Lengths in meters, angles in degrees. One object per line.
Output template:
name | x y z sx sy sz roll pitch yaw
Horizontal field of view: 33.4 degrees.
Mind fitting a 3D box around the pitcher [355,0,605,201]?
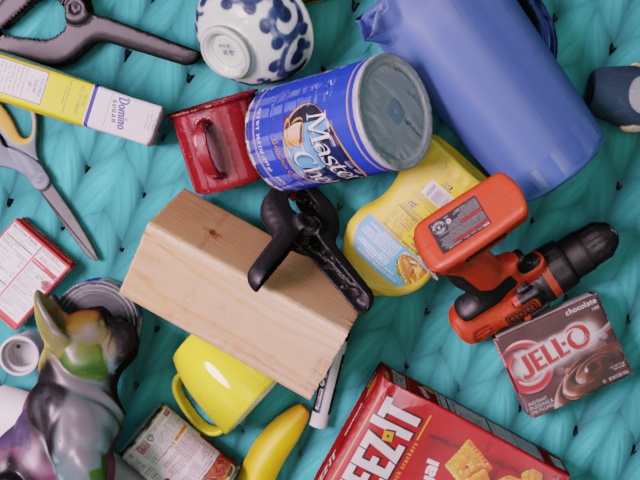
pitcher | 0.162 -0.164 1.005 0.149 0.145 0.243 -37 98 16

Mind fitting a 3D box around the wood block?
wood block | -0.070 0.049 1.011 0.206 0.090 0.090 29 120 3

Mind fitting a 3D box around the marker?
marker | 0.012 0.131 1.078 0.020 0.020 0.121 14 95 -2

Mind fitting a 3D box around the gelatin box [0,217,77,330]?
gelatin box | -0.299 0.033 1.062 0.073 0.030 0.089 42 94 -3

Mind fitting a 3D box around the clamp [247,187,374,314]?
clamp | -0.007 0.001 1.002 0.120 0.171 0.039 23 129 -18

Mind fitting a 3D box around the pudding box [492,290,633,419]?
pudding box | 0.241 0.114 1.067 0.113 0.039 0.090 -25 94 2

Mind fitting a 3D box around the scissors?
scissors | -0.298 -0.060 1.058 0.096 0.016 0.202 -19 94 -1

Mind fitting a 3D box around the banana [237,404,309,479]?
banana | -0.056 0.261 1.084 0.069 0.037 0.198 5 97 -18

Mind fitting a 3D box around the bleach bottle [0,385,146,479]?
bleach bottle | -0.262 0.234 1.065 0.251 0.068 0.102 38 90 -2

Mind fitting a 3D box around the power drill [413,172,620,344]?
power drill | 0.181 0.013 0.993 0.184 0.187 0.057 -35 52 9

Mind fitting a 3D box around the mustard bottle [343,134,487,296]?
mustard bottle | 0.079 -0.003 1.034 0.096 0.058 0.192 42 109 0

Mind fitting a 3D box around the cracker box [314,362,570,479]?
cracker box | 0.115 0.247 1.063 0.213 0.072 0.164 28 95 -2

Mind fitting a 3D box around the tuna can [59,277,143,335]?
tuna can | -0.221 0.081 1.064 0.086 0.034 0.086 0 96 0

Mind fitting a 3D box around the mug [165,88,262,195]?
mug | -0.094 -0.090 1.010 0.093 0.117 0.081 -14 101 11

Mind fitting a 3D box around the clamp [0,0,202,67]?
clamp | -0.225 -0.216 1.034 0.210 0.036 0.164 -23 96 4

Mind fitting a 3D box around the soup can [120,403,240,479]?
soup can | -0.140 0.219 1.061 0.102 0.068 0.068 40 94 -3

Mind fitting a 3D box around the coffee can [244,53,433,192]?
coffee can | 0.016 -0.103 0.965 0.141 0.102 0.103 -8 97 43

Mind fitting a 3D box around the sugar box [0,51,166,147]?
sugar box | -0.236 -0.133 1.007 0.176 0.093 0.048 20 93 -7

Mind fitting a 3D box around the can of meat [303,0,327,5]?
can of meat | 0.009 -0.263 1.006 0.102 0.084 0.057 -12 93 -1
